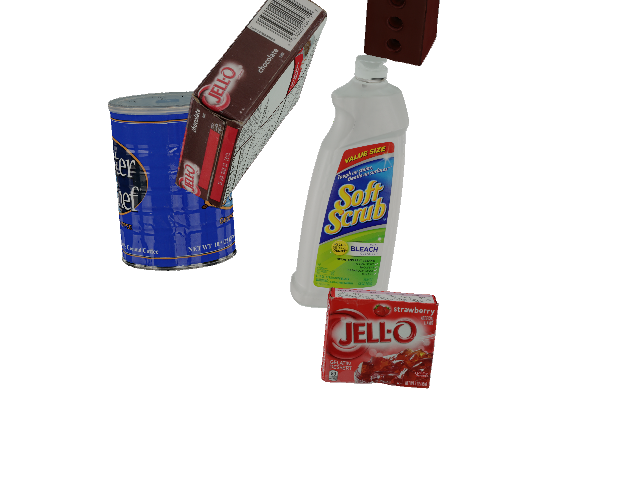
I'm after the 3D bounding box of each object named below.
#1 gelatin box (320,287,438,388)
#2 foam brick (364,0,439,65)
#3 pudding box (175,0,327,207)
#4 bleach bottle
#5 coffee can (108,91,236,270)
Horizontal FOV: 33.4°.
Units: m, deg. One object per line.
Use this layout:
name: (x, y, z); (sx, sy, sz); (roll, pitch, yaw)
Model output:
gelatin box: (0.047, 0.079, 0.866); (0.089, 0.073, 0.030); (4, 14, -1)
foam brick: (0.070, -0.195, 0.895); (0.053, 0.078, 0.051); (15, 47, 14)
pudding box: (-0.043, -0.088, 0.656); (0.039, 0.113, 0.090); (31, -33, 4)
bleach bottle: (0.030, -0.057, 1.050); (0.102, 0.251, 0.068); (2, 24, -6)
coffee can: (-0.128, -0.055, 0.934); (0.103, 0.140, 0.103); (-2, 14, 0)
